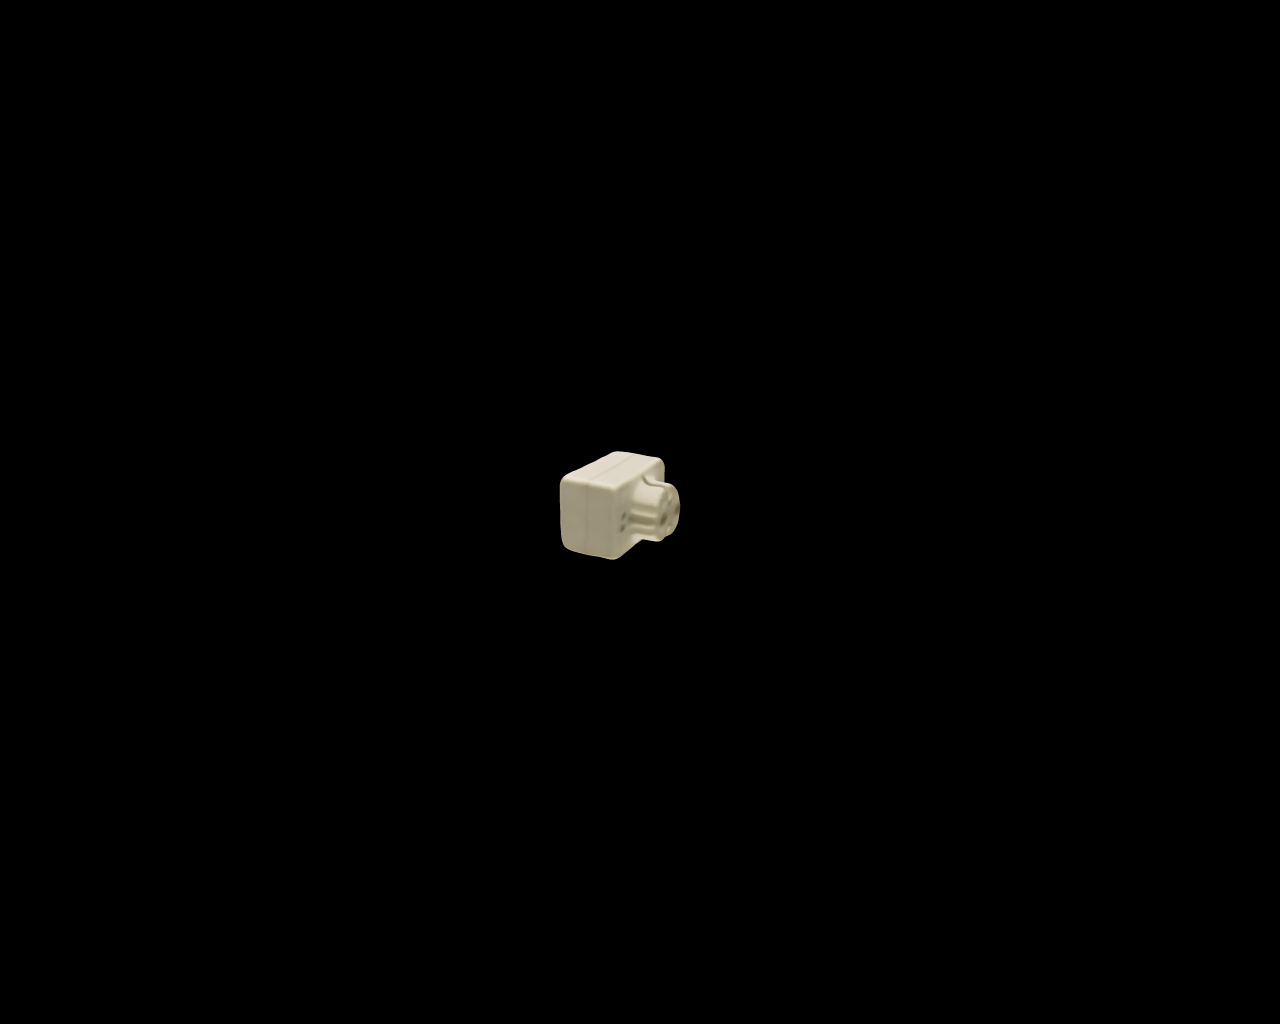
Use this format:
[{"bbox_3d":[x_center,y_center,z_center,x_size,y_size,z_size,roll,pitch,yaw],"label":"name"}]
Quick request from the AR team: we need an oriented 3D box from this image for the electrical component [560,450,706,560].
[{"bbox_3d":[0.001,-0.003,0.650,0.077,0.047,0.066,10,23,26],"label":"electrical component"}]
